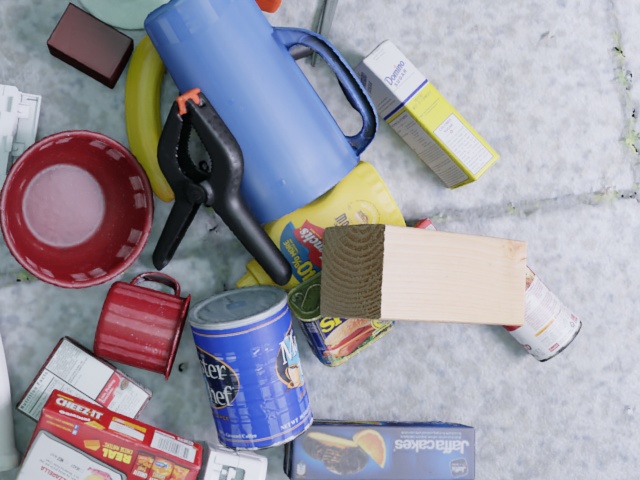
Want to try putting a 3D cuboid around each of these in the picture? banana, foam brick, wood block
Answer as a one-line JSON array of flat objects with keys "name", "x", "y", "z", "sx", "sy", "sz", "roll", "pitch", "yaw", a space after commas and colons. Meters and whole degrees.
[{"name": "banana", "x": -0.177, "y": -0.140, "z": 1.133, "sx": 0.070, "sy": 0.037, "sz": 0.198, "roll": 5, "pitch": 90, "yaw": 33}, {"name": "foam brick", "x": -0.242, "y": -0.205, "z": 1.129, "sx": 0.078, "sy": 0.053, "sz": 0.051, "roll": 30, "pitch": 82, "yaw": -7}, {"name": "wood block", "x": 0.107, "y": 0.038, "z": 1.074, "sx": 0.205, "sy": 0.090, "sz": 0.091, "roll": 6, "pitch": 85, "yaw": -40}]

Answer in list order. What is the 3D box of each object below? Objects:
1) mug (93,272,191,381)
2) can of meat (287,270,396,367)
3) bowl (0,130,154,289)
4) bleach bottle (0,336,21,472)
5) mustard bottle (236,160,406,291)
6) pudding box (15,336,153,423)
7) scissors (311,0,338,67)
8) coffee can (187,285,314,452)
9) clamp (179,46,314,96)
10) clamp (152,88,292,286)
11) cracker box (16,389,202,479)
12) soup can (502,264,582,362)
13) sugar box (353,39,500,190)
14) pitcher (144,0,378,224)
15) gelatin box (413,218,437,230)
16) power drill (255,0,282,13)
[{"name": "mug", "x": -0.182, "y": 0.081, "z": 1.108, "sx": 0.081, "sy": 0.093, "sz": 0.117, "roll": 15, "pitch": 53, "yaw": -3}, {"name": "can of meat", "x": 0.025, "y": 0.075, "z": 1.134, "sx": 0.102, "sy": 0.057, "sz": 0.084, "roll": -32, "pitch": 131, "yaw": -10}, {"name": "bowl", "x": -0.255, "y": -0.033, "z": 1.098, "sx": 0.161, "sy": 0.055, "sz": 0.162, "roll": -4, "pitch": 98, "yaw": -30}, {"name": "bleach bottle", "x": -0.363, "y": 0.109, "z": 1.084, "sx": 0.102, "sy": 0.068, "sz": 0.251, "roll": -4, "pitch": 85, "yaw": -10}, {"name": "mustard bottle", "x": -0.007, "y": 0.001, "z": 1.149, "sx": 0.191, "sy": 0.058, "sz": 0.096, "roll": -34, "pitch": 111, "yaw": -9}, {"name": "pudding box", "x": -0.245, "y": 0.167, "z": 1.111, "sx": 0.113, "sy": 0.039, "sz": 0.090, "roll": 34, "pitch": 83, "yaw": -4}, {"name": "scissors", "x": 0.037, "y": -0.292, "z": 1.199, "sx": 0.096, "sy": 0.016, "sz": 0.202, "roll": 0, "pitch": 86, "yaw": -9}, {"name": "coffee can", "x": -0.070, "y": 0.129, "z": 1.090, "sx": 0.102, "sy": 0.103, "sz": 0.140, "roll": -15, "pitch": 106, "yaw": -10}, {"name": "clamp", "x": -0.101, "y": -0.204, "z": 1.159, "sx": 0.171, "sy": 0.039, "sz": 0.120, "roll": -42, "pitch": 92, "yaw": -9}, {"name": "clamp", "x": -0.105, "y": -0.047, "z": 1.068, "sx": 0.165, "sy": 0.036, "sz": 0.210, "roll": 12, "pitch": 121, "yaw": 22}, {"name": "cracker box", "x": -0.231, "y": 0.278, "z": 1.065, "sx": 0.164, "sy": 0.072, "sz": 0.214, "roll": 22, "pitch": 100, "yaw": -6}, {"name": "soup can", "x": 0.231, "y": 0.077, "z": 1.180, "sx": 0.102, "sy": 0.068, "sz": 0.068, "roll": 45, "pitch": 81, "yaw": -5}, {"name": "sugar box", "x": 0.110, "y": -0.134, "z": 1.161, "sx": 0.048, "sy": 0.093, "sz": 0.176, "roll": -42, "pitch": 94, "yaw": -11}, {"name": "pitcher", "x": -0.063, "y": -0.152, "z": 1.088, "sx": 0.149, "sy": 0.145, "sz": 0.243, "roll": -40, "pitch": 107, "yaw": -32}, {"name": "gelatin box", "x": 0.116, "y": 0.032, "z": 1.183, "sx": 0.073, "sy": 0.030, "sz": 0.089, "roll": -39, "pitch": 94, "yaw": -11}, {"name": "power drill", "x": -0.048, "y": -0.337, "z": 1.144, "sx": 0.184, "sy": 0.057, "sz": 0.187, "roll": 18, "pitch": 65, "yaw": 2}]
